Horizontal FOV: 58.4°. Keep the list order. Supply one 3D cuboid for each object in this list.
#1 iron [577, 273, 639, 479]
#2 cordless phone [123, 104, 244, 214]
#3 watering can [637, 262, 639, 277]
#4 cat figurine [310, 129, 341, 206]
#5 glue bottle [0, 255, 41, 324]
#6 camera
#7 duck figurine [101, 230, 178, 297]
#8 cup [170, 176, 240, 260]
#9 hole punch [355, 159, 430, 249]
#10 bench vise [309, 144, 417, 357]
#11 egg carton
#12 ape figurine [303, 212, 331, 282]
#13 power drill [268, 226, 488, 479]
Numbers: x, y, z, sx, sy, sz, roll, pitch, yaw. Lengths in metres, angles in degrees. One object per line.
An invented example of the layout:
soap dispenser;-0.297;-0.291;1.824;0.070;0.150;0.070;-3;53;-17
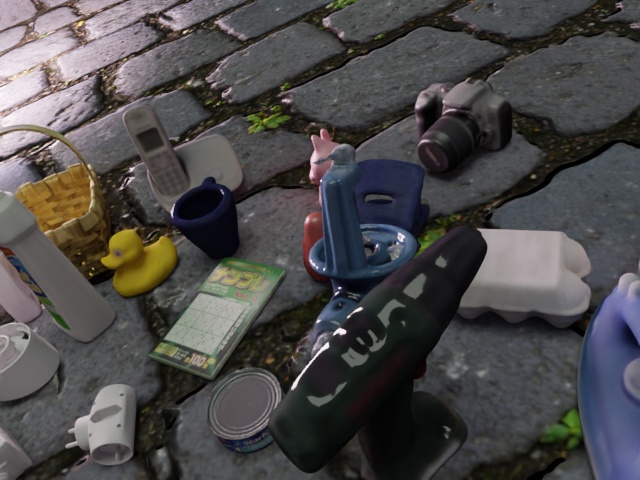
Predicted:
iron;0.275;0.113;0.474;0.118;0.142;0.258;-9;42;12
cordless phone;-0.215;-0.141;0.909;0.147;0.185;0.094;-26;41;-7
watering can;0.361;-0.003;0.526;0.101;0.194;0.172;-34;43;-16
cat figurine;0.016;-0.114;0.841;0.067;0.118;0.127;-14;41;7
glue bottle;-0.464;0.042;0.815;0.037;0.173;0.078;-33;42;-14
camera;0.191;-0.172;0.849;0.142;0.101;0.137;24;57;39
duck figurine;-0.264;0.021;0.827;0.105;0.086;0.077;-35;43;-17
cup;-0.155;-0.028;0.830;0.091;0.095;0.117;-12;41;9
hole punch;0.086;-0.046;0.759;0.108;0.091;0.101;7;48;28
bench vise;0.042;0.024;0.601;0.121;0.220;0.207;-10;42;11
egg carton;0.216;0.041;0.631;0.150;0.069;0.107;2;45;23
ape figurine;0.007;0.003;0.737;0.076;0.092;0.077;-34;43;-16
power drill;0.068;0.122;0.493;0.230;0.209;0.075;-38;44;-20
